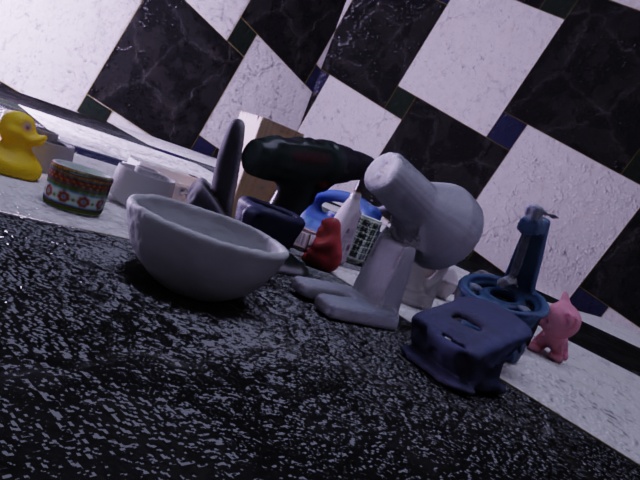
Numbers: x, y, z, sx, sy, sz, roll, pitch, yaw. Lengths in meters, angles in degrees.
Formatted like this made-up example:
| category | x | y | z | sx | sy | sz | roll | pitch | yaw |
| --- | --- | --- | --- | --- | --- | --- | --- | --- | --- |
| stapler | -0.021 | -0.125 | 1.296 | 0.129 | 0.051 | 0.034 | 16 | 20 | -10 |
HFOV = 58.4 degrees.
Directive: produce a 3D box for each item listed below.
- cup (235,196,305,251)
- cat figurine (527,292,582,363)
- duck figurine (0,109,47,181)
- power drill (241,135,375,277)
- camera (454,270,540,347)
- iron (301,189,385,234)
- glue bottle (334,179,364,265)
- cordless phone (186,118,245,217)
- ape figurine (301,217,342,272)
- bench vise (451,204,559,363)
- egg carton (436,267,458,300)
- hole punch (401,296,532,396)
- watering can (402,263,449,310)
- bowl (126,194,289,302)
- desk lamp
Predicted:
| category | x | y | z | sx | sy | sz | roll | pitch | yaw |
| --- | --- | --- | --- | --- | --- | --- | --- | --- | --- |
| cup | -0.080 | 0.001 | 0.732 | 0.091 | 0.095 | 0.118 | 23 | 7 | 15 |
| cat figurine | 0.417 | 0.149 | 0.999 | 0.067 | 0.118 | 0.128 | 25 | 8 | 27 |
| duck figurine | -0.428 | -0.137 | 0.787 | 0.105 | 0.086 | 0.077 | 19 | 7 | -17 |
| power drill | -0.028 | -0.055 | 0.850 | 0.230 | 0.208 | 0.075 | 15 | 9 | -43 |
| camera | 0.298 | 0.116 | 0.961 | 0.136 | 0.101 | 0.144 | 24 | 7 | 23 |
| iron | 0.034 | -0.057 | 1.341 | 0.257 | 0.141 | 0.119 | 23 | 7 | 15 |
| glue bottle | 0.051 | -0.038 | 1.104 | 0.037 | 0.173 | 0.078 | 25 | 8 | 27 |
| cordless phone | -0.139 | -0.084 | 0.833 | 0.094 | 0.185 | 0.147 | 19 | 7 | -17 |
| ape figurine | 0.009 | 0.004 | 0.996 | 0.076 | 0.092 | 0.078 | 24 | 7 | 24 |
| bench vise | 0.262 | 0.059 | 0.797 | 0.121 | 0.220 | 0.208 | 23 | 7 | 17 |
| egg carton | 0.212 | 0.069 | 1.196 | 0.151 | 0.069 | 0.107 | 18 | 8 | -28 |
| hole punch | 0.161 | 0.110 | 0.629 | 0.101 | 0.091 | 0.108 | 16 | 9 | -38 |
| watering can | 0.178 | 0.013 | 1.010 | 0.101 | 0.194 | 0.172 | 15 | 9 | -44 |
| bowl | -0.119 | 0.016 | 0.575 | 0.167 | 0.075 | 0.167 | 21 | 7 | -2 |
| desk lamp | 0.099 | 0.004 | 0.752 | 0.204 | 0.213 | 0.117 | 16 | 9 | -40 |
